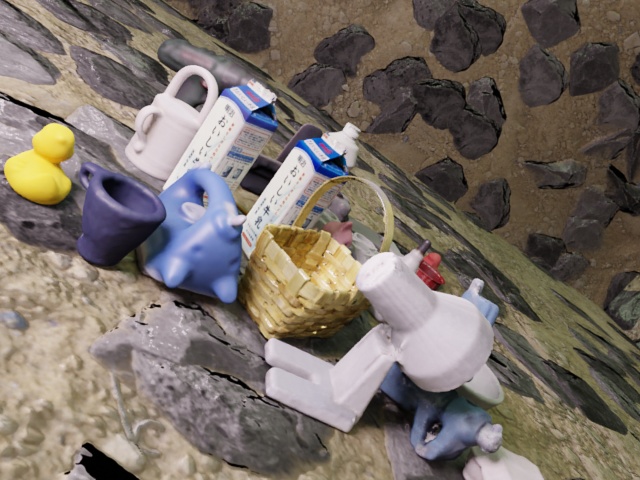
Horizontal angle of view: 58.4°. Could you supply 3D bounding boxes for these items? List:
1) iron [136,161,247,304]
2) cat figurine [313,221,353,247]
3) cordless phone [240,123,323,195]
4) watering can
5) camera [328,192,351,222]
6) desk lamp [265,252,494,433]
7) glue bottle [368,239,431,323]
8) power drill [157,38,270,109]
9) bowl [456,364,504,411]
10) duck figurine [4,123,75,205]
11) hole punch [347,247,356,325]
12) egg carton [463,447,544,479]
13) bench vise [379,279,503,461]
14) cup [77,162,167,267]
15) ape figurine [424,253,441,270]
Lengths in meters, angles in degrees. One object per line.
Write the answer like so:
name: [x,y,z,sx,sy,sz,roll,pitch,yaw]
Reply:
iron: [-0.167,-0.036,0.769,0.119,0.141,0.257,23,22,-37]
cat figurine: [0.010,0.004,1.040,0.067,0.117,0.128,47,20,29]
cordless phone: [-0.090,-0.185,1.215,0.148,0.185,0.094,20,24,-43]
watering can: [-0.238,-0.207,0.978,0.101,0.194,0.173,36,18,-2]
camera: [-0.003,-0.111,1.331,0.143,0.100,0.136,30,19,-21]
desk lamp: [0.073,0.127,0.692,0.204,0.213,0.117,29,19,-22]
glue bottle: [0.145,0.066,1.046,0.078,0.173,0.037,47,20,30]
power drill: [-0.239,-0.278,1.134,0.229,0.208,0.076,36,18,0]
bowl: [0.212,0.225,0.934,0.168,0.074,0.167,33,18,-12]
duck figurine: [-0.335,-0.101,0.708,0.078,0.086,0.104,23,22,-37]
hole punch: [0.048,0.075,0.977,0.101,0.091,0.109,38,18,3]
egg carton: [0.248,0.334,0.735,0.107,0.069,0.150,31,19,-18]
bench vise: [0.190,0.175,0.779,0.207,0.219,0.122,45,19,24]
cup: [-0.249,-0.025,0.665,0.117,0.095,0.092,40,18,9]
ape figurine: [0.253,0.068,1.377,0.076,0.092,0.077,27,20,-27]
